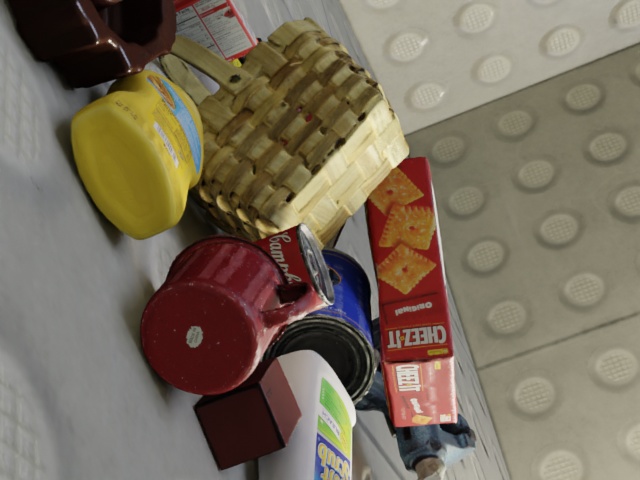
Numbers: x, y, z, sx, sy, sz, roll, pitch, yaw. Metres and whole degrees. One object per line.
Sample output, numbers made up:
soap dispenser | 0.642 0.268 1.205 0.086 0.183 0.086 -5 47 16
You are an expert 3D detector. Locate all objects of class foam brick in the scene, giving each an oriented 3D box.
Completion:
foam brick | -0.051 0.125 0.780 0.078 0.051 0.053 -40 108 -80

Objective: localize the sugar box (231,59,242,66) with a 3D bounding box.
sugar box | -0.075 -0.126 1.184 0.176 0.048 0.093 47 24 -63

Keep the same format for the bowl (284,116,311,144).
bowl | 0.001 -0.077 1.206 0.161 0.055 0.162 -45 144 -45

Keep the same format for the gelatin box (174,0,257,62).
gelatin box | -0.114 -0.217 1.078 0.089 0.073 0.030 57 15 -47

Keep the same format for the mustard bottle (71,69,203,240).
mustard bottle | -0.123 -0.074 0.779 0.096 0.058 0.191 62 12 -16

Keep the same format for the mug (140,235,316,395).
mug | -0.060 0.051 0.714 0.081 0.117 0.093 -61 141 -71

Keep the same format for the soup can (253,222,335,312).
soup can | -0.048 0.035 0.830 0.068 0.102 0.068 -21 90 -80

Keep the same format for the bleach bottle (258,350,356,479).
bleach bottle | -0.010 0.201 0.819 0.251 0.068 0.102 -92 158 -55

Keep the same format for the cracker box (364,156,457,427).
cracker box | 0.087 0.053 1.037 0.164 0.072 0.213 75 10 -58

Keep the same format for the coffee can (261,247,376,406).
coffee can | -0.002 0.081 0.985 0.140 0.103 0.103 -88 155 -65

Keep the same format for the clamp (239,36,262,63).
clamp | -0.071 -0.204 1.225 0.120 0.039 0.171 52 7 -8

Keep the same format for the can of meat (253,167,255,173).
can of meat | -0.057 -0.048 1.095 0.084 0.057 0.102 -91 158 -69

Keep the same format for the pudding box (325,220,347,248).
pudding box | -0.007 0.001 1.131 0.090 0.039 0.114 -91 -160 -64
